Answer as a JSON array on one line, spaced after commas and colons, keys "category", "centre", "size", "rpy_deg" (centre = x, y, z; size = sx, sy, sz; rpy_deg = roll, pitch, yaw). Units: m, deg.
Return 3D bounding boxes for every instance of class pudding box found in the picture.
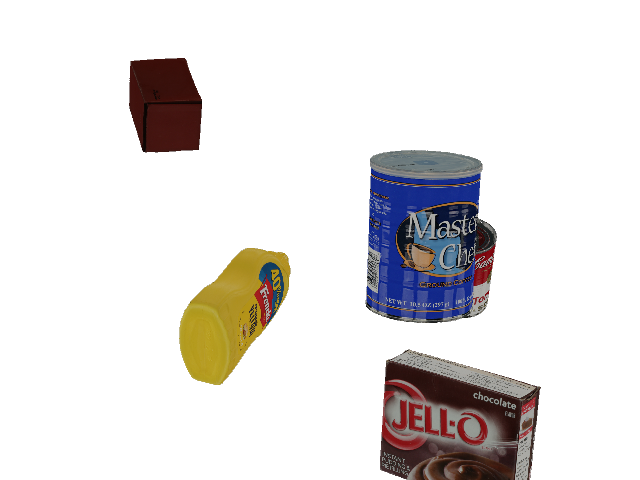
[{"category": "pudding box", "centre": [0.100, 0.138, 0.782], "size": [0.114, 0.090, 0.039], "rpy_deg": [12, 19, 31]}]

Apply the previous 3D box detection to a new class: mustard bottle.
[{"category": "mustard bottle", "centre": [-0.079, 0.062, 1.120], "size": [0.058, 0.096, 0.191], "rpy_deg": [10, 30, 19]}]

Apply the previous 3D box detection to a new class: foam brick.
[{"category": "foam brick", "centre": [-0.139, -0.122, 0.954], "size": [0.053, 0.051, 0.078], "rpy_deg": [-5, 39, -17]}]

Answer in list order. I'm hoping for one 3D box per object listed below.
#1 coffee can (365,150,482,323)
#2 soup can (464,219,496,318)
[{"category": "coffee can", "centre": [0.095, -0.006, 0.993], "size": [0.103, 0.140, 0.103], "rpy_deg": [1, 15, -1]}, {"category": "soup can", "centre": [0.167, 0.032, 1.251], "size": [0.068, 0.102, 0.068], "rpy_deg": [0, 38, 0]}]
